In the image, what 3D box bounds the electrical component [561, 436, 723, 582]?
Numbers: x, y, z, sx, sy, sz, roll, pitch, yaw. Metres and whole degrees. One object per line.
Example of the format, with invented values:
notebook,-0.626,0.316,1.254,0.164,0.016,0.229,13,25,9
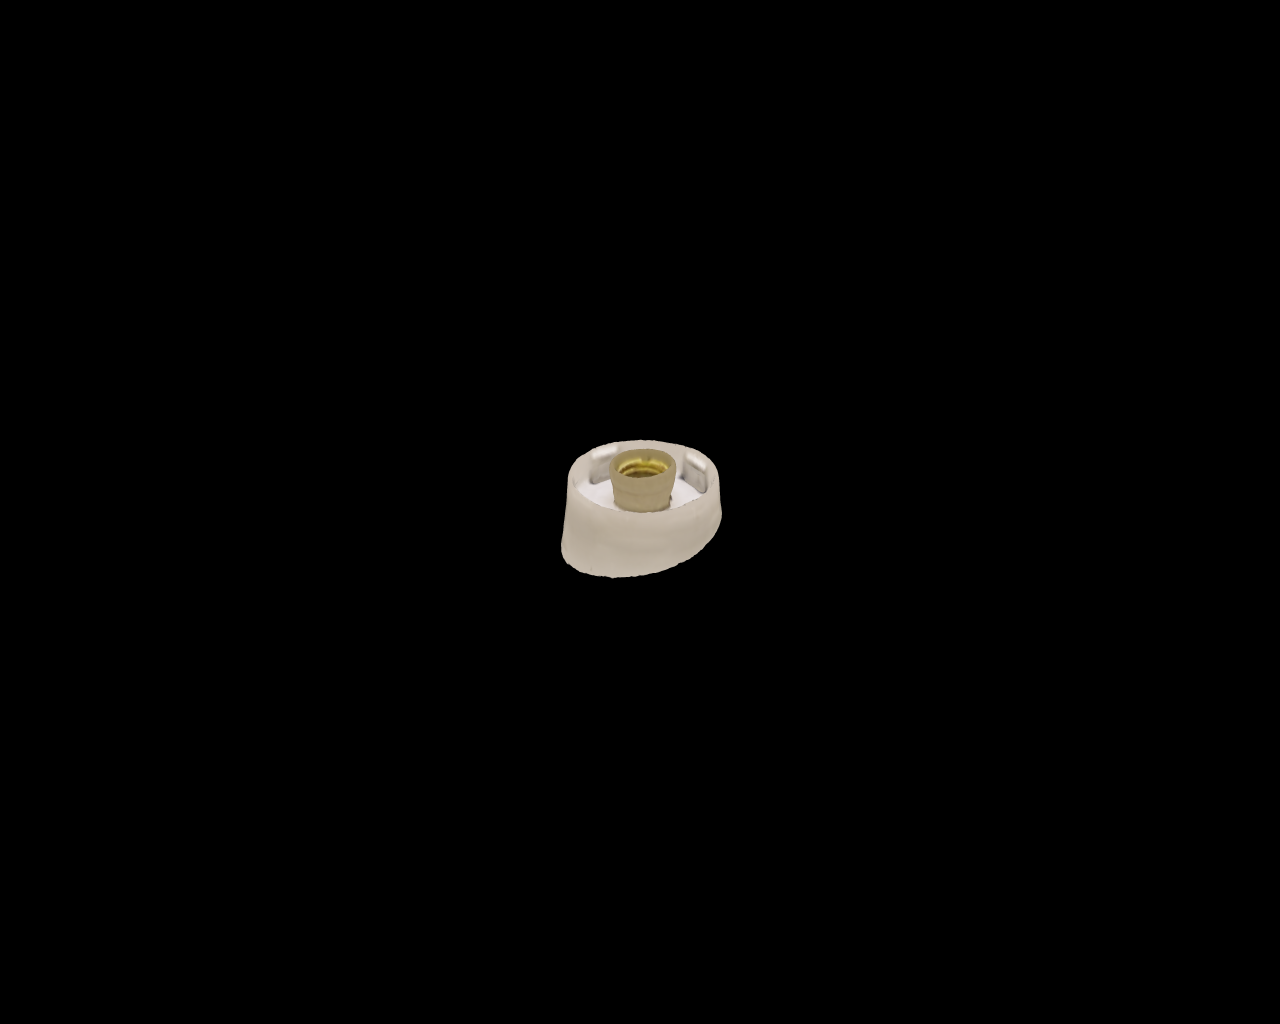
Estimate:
electrical component,0.001,-0.003,0.650,0.099,0.064,0.099,0,31,0
